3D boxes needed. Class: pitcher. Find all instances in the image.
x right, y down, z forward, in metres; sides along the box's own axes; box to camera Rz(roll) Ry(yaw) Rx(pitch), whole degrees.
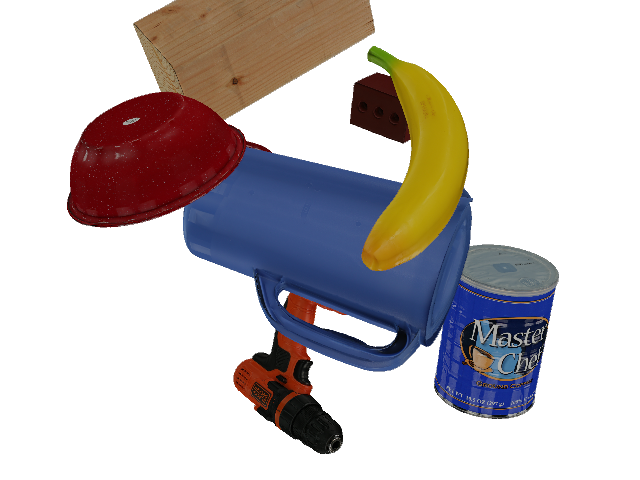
[{"bbox_3d":[0.003,0.004,0.934,0.243,0.145,0.149,17,20,15],"label":"pitcher"}]

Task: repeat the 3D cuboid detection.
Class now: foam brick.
[{"bbox_3d":[0.080,-0.154,1.236,0.078,0.053,0.051,24,35,28],"label":"foam brick"}]

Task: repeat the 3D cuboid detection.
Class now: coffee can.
[{"bbox_3d":[0.171,0.088,1.047,0.103,0.140,0.103,4,24,-2],"label":"coffee can"}]

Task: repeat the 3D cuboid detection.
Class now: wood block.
[{"bbox_3d":[-0.061,-0.205,1.031,0.206,0.091,0.090,-32,51,-12],"label":"wood block"}]

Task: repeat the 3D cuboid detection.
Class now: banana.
[{"bbox_3d":[0.062,-0.052,0.691,0.069,0.197,0.037,3,-43,0],"label":"banana"}]

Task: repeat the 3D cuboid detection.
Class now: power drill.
[{"bbox_3d":[-0.014,0.131,1.230,0.057,0.188,0.185,15,10,-45],"label":"power drill"}]

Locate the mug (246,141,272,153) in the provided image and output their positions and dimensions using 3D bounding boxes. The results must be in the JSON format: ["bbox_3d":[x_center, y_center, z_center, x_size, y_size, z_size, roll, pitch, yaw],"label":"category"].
[{"bbox_3d":[-0.099,-0.064,1.199,0.093,0.081,0.117,9,26,6],"label":"mug"}]

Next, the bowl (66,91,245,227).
[{"bbox_3d":[-0.146,-0.078,0.889,0.162,0.055,0.162,-15,31,9],"label":"bowl"}]
